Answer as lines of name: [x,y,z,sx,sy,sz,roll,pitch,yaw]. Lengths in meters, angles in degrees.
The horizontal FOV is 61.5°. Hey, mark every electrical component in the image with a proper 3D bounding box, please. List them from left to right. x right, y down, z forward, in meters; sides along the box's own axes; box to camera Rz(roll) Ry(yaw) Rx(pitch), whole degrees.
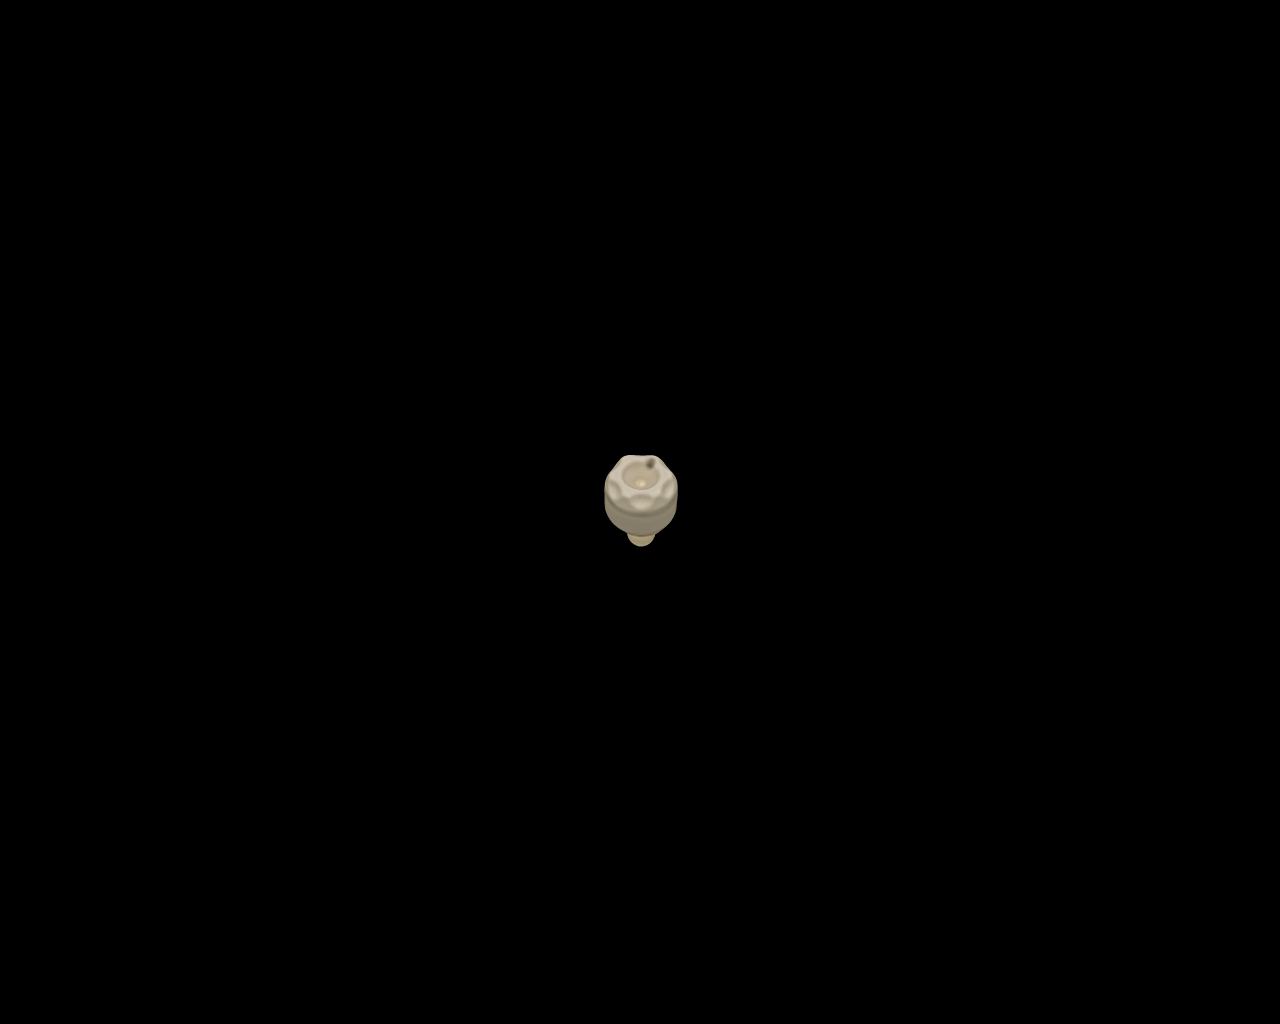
electrical component: [0.001,-0.003,0.650,0.043,0.043,0.062,0,-40,0]
